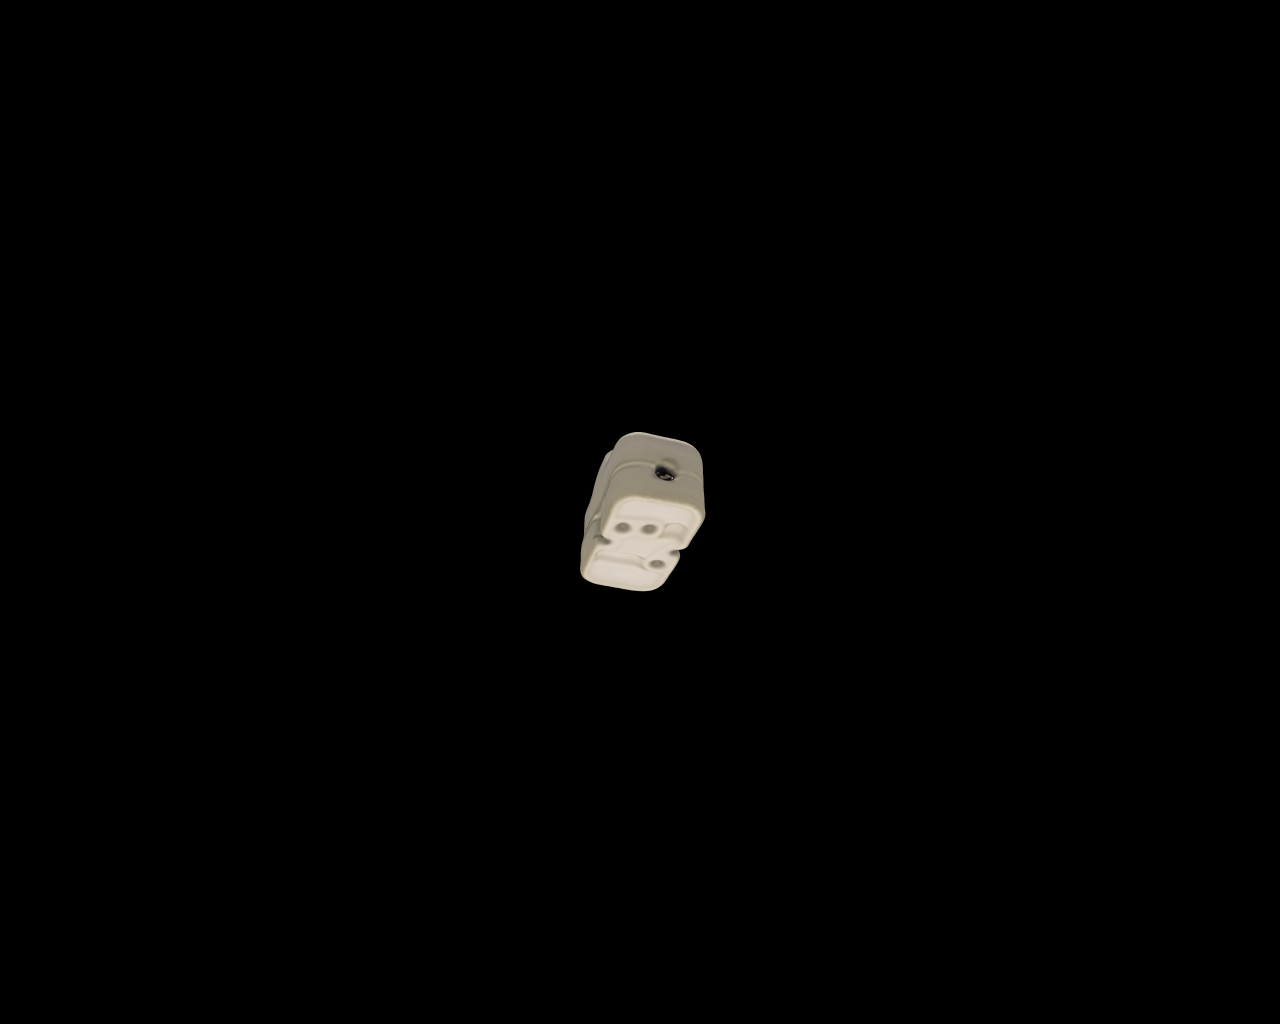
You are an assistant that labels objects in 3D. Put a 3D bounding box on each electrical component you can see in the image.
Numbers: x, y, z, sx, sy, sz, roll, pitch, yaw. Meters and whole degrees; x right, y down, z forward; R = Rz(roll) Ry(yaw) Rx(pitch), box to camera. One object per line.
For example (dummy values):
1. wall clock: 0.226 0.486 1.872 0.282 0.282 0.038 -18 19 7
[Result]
1. electrical component: 0.001 -0.003 0.650 0.054 0.059 0.095 11 -39 -14
